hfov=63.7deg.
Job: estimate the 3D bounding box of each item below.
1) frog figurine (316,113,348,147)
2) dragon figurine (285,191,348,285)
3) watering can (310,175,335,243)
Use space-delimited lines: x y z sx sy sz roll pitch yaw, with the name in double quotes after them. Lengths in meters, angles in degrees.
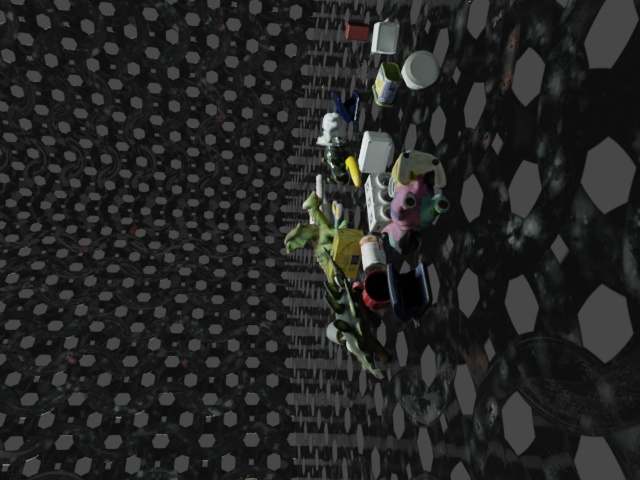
0.062 -0.442 2.049 0.139 0.123 0.156 -38 -8 -36 "frog figurine"
-0.021 0.013 2.012 0.124 0.243 0.405 -128 44 -68 "dragon figurine"
0.007 -0.110 2.185 0.341 0.104 0.229 78 -169 -64 "watering can"
